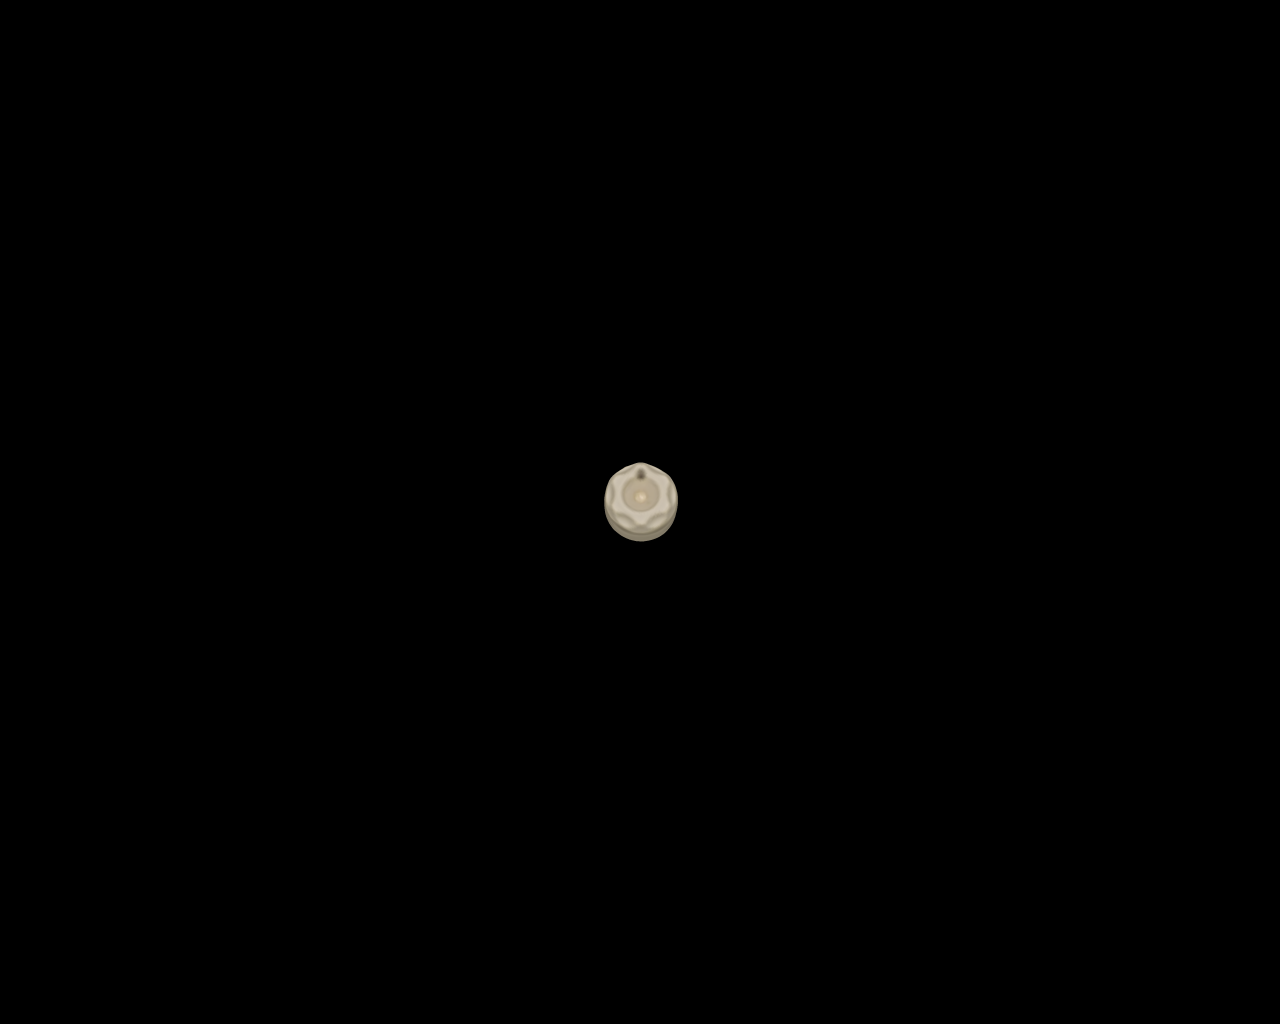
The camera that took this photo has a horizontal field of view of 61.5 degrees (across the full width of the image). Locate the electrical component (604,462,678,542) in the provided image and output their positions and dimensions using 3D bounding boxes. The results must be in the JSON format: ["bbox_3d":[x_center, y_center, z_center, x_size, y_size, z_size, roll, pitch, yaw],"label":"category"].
[{"bbox_3d":[0.001,-0.003,0.650,0.043,0.043,0.062,0,-16,0],"label":"electrical component"}]
